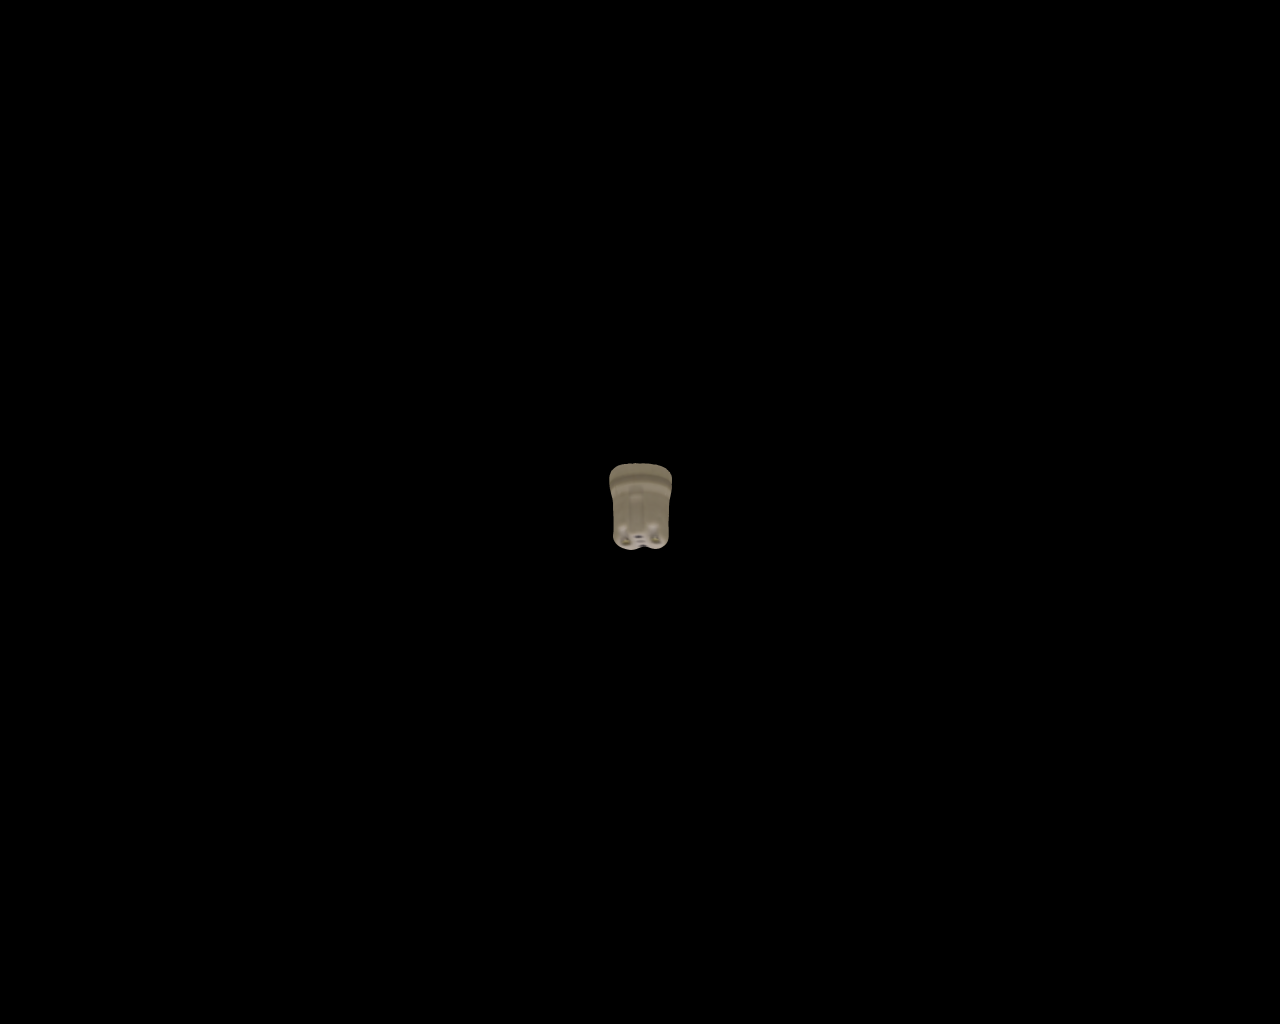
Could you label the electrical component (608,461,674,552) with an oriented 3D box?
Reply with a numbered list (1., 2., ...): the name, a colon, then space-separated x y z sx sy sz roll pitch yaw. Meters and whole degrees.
1. electrical component: 0.001 -0.003 0.650 0.040 0.046 0.040 0 -19 0
